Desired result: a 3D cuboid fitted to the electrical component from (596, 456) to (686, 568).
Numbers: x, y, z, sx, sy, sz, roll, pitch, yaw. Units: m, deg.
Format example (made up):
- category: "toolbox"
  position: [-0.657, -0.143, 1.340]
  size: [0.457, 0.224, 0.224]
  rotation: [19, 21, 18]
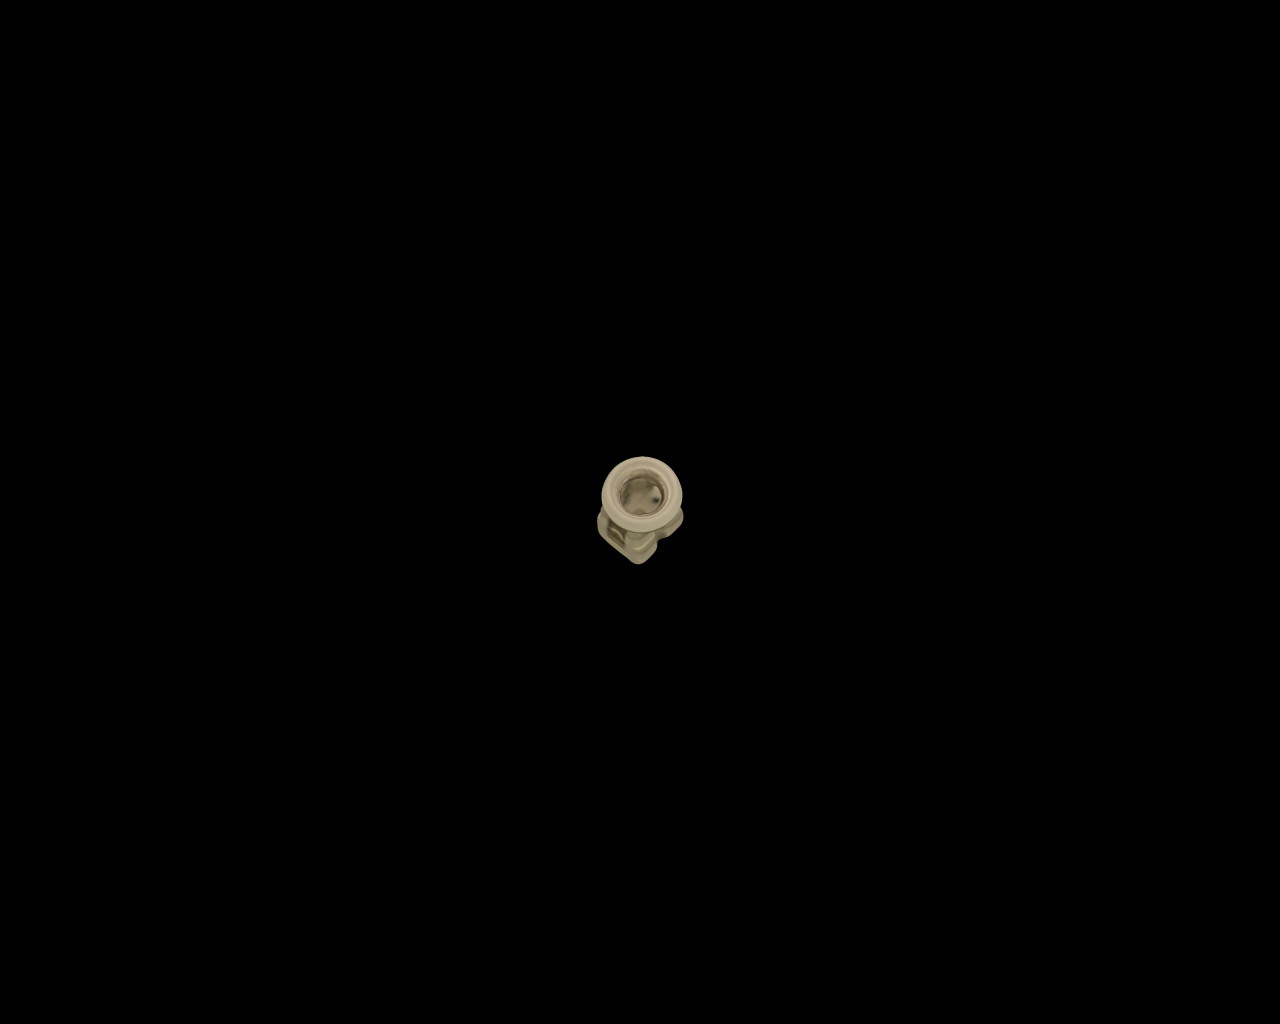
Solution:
- category: "electrical component"
  position: [0.001, -0.003, 0.650]
  size: [0.048, 0.066, 0.055]
  rotation: [38, -19, 16]
